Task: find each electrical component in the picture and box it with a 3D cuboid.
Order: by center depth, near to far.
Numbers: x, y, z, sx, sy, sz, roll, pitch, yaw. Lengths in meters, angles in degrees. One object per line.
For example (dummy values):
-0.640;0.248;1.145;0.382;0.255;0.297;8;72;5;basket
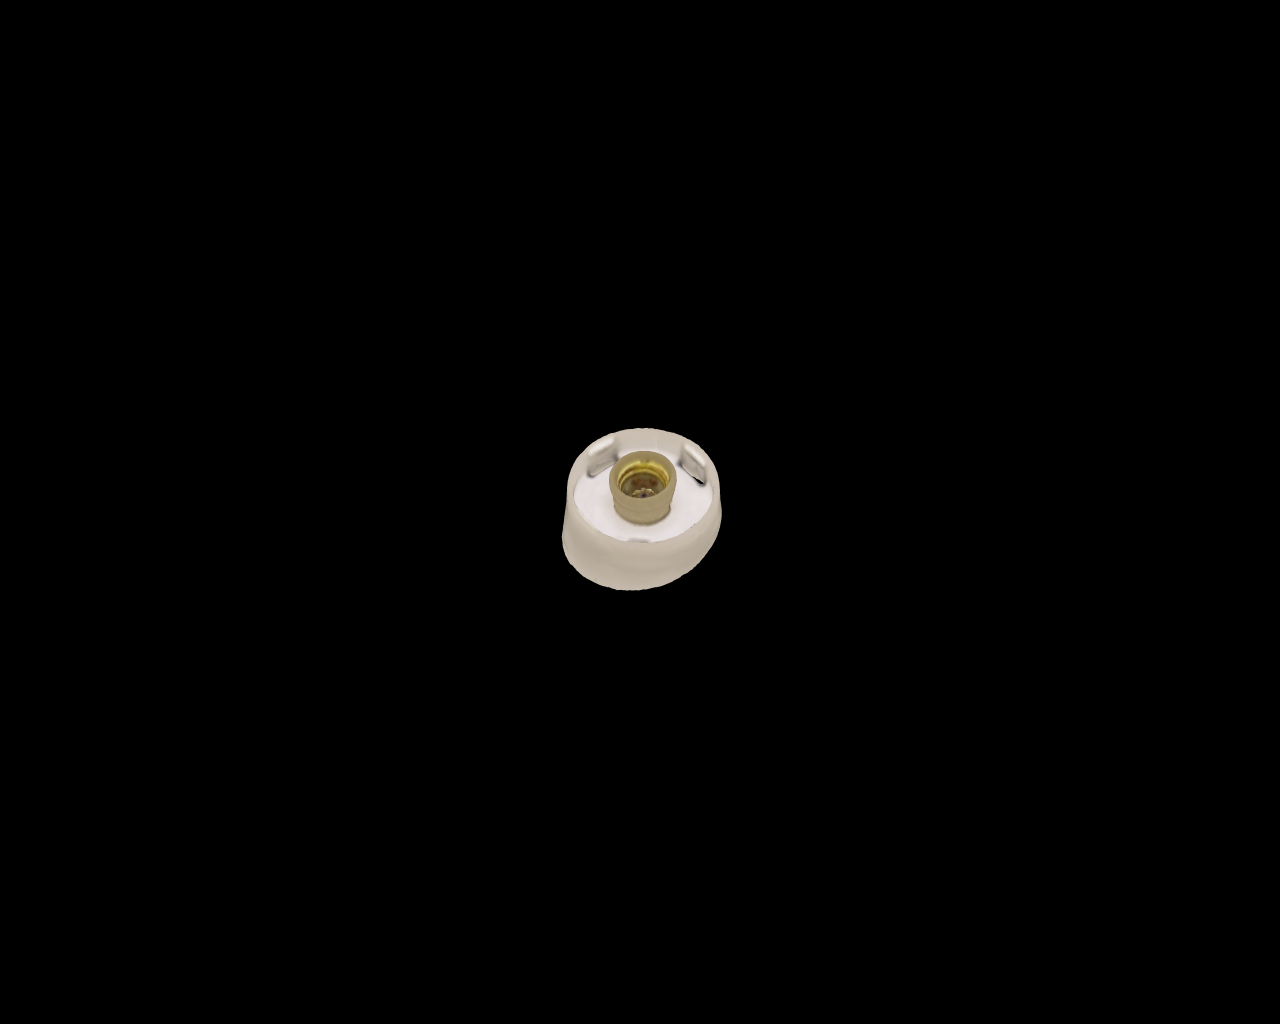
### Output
0.001;-0.003;0.650;0.099;0.099;0.064;0;-38;0;electrical component
